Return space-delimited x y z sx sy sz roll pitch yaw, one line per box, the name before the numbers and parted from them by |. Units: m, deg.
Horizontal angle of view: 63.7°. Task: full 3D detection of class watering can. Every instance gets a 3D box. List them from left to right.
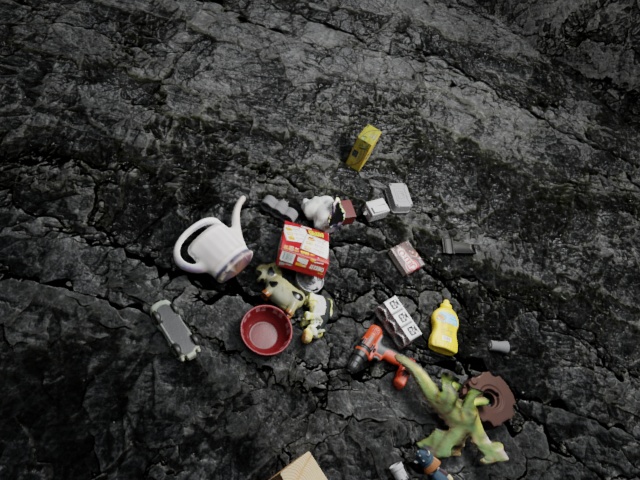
watering can | -0.309 0.001 1.691 0.353 0.225 0.102 -42 -11 -33

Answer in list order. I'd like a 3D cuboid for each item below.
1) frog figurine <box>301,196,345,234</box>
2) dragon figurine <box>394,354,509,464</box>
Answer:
frog figurine | 0.006 -0.094 1.866 0.159 0.138 0.122 5 -4 40
dragon figurine | 0.372 0.533 1.544 0.411 0.245 0.120 24 -14 10
